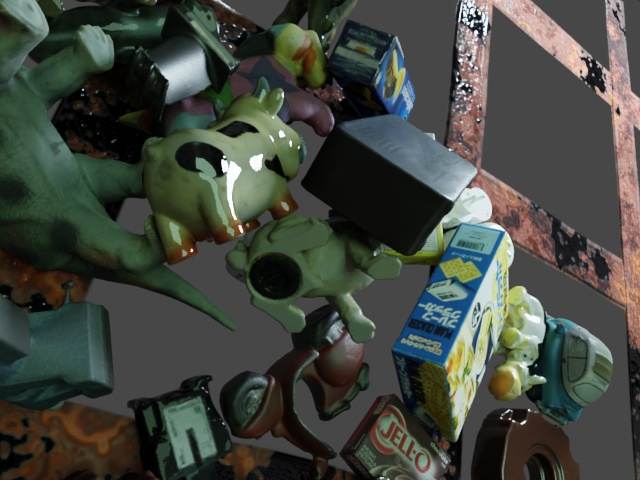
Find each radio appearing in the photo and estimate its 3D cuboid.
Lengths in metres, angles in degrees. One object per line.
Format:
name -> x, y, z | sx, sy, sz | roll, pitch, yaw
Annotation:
radio -> 0.086, -0.069, 0.576 | 0.131, 0.073, 0.229 | 36, 26, 9

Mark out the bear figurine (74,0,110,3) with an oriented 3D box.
bear figurine -> -0.195, -0.321, 0.563 | 0.196, 0.131, 0.120 | -22, 54, -42

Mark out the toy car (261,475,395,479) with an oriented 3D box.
toy car -> 0.002, 0.276, 0.527 | 0.202, 0.053, 0.089 | 11, 96, -31

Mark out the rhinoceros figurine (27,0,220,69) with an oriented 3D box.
rhinoceros figurine -> -0.191, -0.202, 0.537 | 0.190, 0.112, 0.073 | -17, 106, -25

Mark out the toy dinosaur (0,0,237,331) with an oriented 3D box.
toy dinosaur -> -0.236, -0.060, 0.441 | 0.131, 0.192, 0.404 | -63, 133, -66

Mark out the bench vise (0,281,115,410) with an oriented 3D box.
bench vise -> -0.275, 0.084, 0.358 | 0.241, 0.223, 0.129 | -12, 75, -7

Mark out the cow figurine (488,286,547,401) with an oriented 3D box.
cow figurine -> 0.283, 0.156, 0.766 | 0.098, 0.068, 0.167 | 31, 59, -25

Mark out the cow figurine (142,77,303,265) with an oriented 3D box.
cow figurine -> -0.075, -0.068, 0.462 | 0.195, 0.086, 0.127 | -36, 107, -61

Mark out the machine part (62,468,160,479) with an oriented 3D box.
machine part -> -0.172, 0.291, 0.391 | 0.201, 0.087, 0.201 | -38, 96, -38

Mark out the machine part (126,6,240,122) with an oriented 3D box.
machine part -> -0.121, -0.157, 0.471 | 0.084, 0.039, 0.139 | 49, 33, -20

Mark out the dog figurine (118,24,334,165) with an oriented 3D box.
dog figurine -> -0.101, -0.157, 0.582 | 0.219, 0.108, 0.191 | -1, 76, -33

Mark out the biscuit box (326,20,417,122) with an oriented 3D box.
biscuit box -> 0.071, -0.192, 0.664 | 0.063, 0.202, 0.059 | 27, 94, 18

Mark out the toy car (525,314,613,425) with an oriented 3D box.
toy car -> 0.375, 0.187, 0.799 | 0.109, 0.103, 0.161 | 35, 56, -20

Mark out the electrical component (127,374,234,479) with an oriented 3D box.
electrical component -> -0.119, 0.189, 0.486 | 0.075, 0.048, 0.119 | -17, 85, -37

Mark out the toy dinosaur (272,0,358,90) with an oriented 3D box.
toy dinosaur -> 0.045, -0.404, 0.709 | 0.105, 0.199, 0.471 | 21, 65, -32

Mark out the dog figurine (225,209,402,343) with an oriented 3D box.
dog figurine -> -0.001, 0.002, 0.579 | 0.172, 0.121, 0.191 | 25, 24, -10

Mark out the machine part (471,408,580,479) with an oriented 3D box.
machine part -> 0.278, 0.315, 0.716 | 0.179, 0.056, 0.179 | 13, 66, -31

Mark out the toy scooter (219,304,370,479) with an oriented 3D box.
toy scooter -> -0.006, 0.161, 0.559 | 0.184, 0.075, 0.135 | -36, 97, -35
